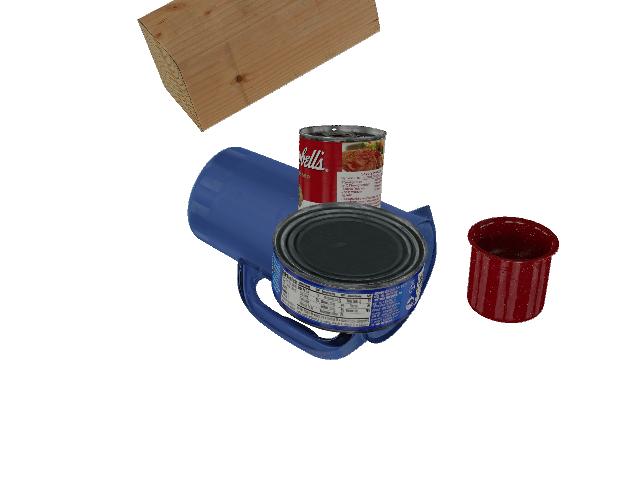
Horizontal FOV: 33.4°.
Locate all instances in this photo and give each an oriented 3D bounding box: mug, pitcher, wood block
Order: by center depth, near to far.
[{"bbox_3d":[-0.056,-0.207,1.028,0.206,0.091,0.090,-31,52,-12],"label":"wood block"},{"bbox_3d":[-0.018,0.004,1.077,0.243,0.145,0.149,26,27,25],"label":"pitcher"},{"bbox_3d":[0.194,0.026,1.123,0.093,0.081,0.117,-5,31,-11],"label":"mug"}]

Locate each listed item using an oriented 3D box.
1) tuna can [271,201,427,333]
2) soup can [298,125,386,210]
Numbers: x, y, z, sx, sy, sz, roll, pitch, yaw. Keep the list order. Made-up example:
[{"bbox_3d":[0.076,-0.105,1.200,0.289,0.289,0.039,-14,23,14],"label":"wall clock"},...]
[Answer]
[{"bbox_3d":[0.015,0.014,0.595,0.086,0.034,0.086,3,32,-2],"label":"tuna can"},{"bbox_3d":[0.016,-0.036,0.838,0.068,0.102,0.068,1,14,0],"label":"soup can"}]
